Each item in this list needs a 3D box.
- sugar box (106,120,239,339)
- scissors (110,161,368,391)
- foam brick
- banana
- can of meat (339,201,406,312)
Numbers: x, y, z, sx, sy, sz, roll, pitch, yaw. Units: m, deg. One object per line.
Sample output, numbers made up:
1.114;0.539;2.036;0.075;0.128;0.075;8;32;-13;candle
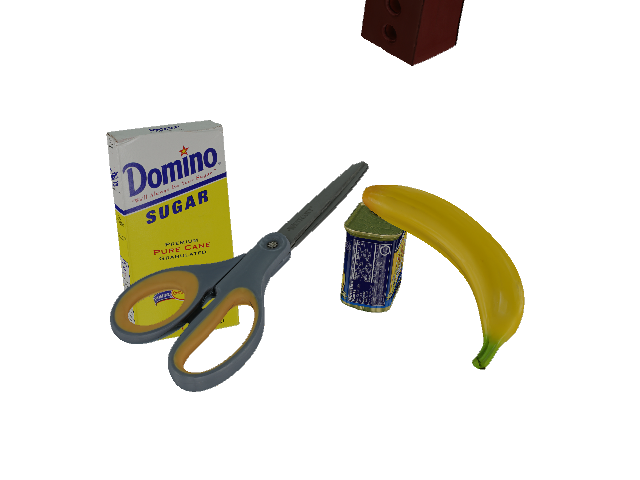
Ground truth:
-0.123;-0.008;0.903;0.093;0.176;0.048;-10;18;-21;sugar box
-0.048;0.008;0.623;0.096;0.016;0.201;11;44;18;scissors
0.067;-0.173;0.751;0.053;0.078;0.051;36;50;28;foam brick
0.103;0.010;0.826;0.069;0.037;0.198;-18;47;-16;banana
0.055;0.015;1.076;0.057;0.084;0.102;9;21;11;can of meat
